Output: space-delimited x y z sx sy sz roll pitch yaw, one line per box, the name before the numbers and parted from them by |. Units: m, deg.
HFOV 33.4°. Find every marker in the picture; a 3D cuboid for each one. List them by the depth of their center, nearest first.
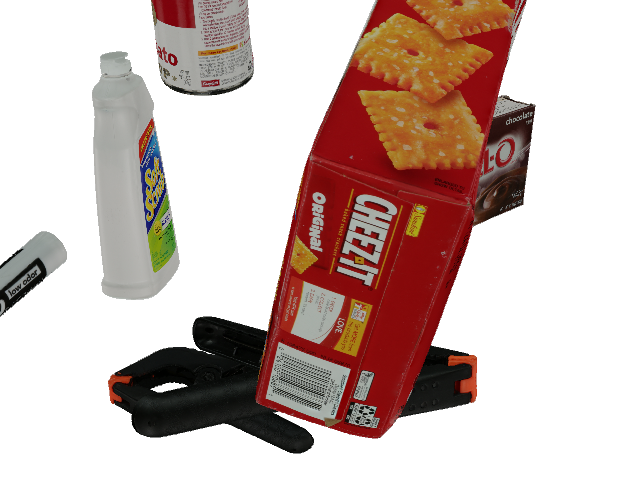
marker | -0.162 0.037 0.483 0.020 0.020 0.121 0 34 39

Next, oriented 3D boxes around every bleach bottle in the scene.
bleach bottle | -0.203 -0.070 1.124 0.068 0.251 0.102 3 26 15

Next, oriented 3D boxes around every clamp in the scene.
clamp | -0.006 0.083 0.695 0.210 0.036 0.164 -1 16 1
clamp | -0.086 0.116 0.887 0.171 0.039 0.120 9 38 -1

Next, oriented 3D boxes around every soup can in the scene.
soup can | -0.080 -0.158 0.718 0.068 0.102 0.068 -1 37 0

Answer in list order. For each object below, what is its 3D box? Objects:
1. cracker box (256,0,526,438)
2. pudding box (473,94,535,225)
cracker box | 0.041 -0.038 0.512 0.072 0.164 0.213 18 46 5
pudding box | 0.118 -0.059 0.846 0.113 0.090 0.039 -23 37 -37
